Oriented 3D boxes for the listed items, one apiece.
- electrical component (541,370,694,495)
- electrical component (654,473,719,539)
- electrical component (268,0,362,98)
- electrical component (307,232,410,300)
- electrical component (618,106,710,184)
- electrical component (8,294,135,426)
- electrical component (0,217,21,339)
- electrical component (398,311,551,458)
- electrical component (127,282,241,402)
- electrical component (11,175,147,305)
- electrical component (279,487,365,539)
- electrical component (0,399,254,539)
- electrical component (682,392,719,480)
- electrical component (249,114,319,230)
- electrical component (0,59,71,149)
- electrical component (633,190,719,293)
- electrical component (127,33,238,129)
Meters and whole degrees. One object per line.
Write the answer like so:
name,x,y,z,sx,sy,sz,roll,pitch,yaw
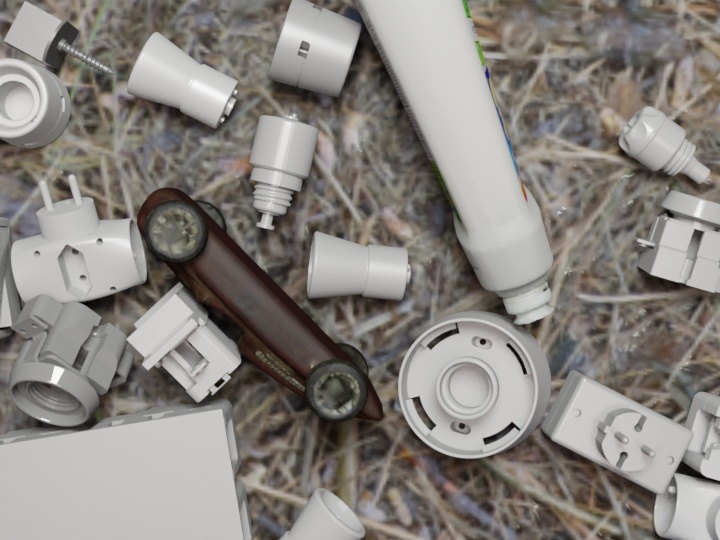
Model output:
electrical component,0.170,0.108,0.695,0.083,0.075,0.047,27,91,-2
electrical component,0.241,0.162,0.696,0.077,0.079,0.043,12,85,-1
electrical component,-0.029,-0.142,0.695,0.047,0.055,0.055,18,91,-5
electrical component,0.000,0.000,0.706,0.065,0.044,0.044,6,92,-6
electrical component,0.204,-0.079,0.711,0.061,0.035,0.035,35,91,-4
electrical component,-0.187,0.061,0.681,0.058,0.057,0.078,-24,128,37
electrical component,-0.255,0.013,0.690,0.061,0.061,0.096,-1,92,-1
electrical component,0.075,0.076,0.711,0.099,0.064,0.099,0,88,12
electrical component,-0.110,0.047,0.686,0.042,0.081,0.063,-42,101,2
electrical component,-0.185,-0.022,0.694,0.077,0.043,0.079,-11,110,-1
electrical component,-0.034,0.182,0.711,0.044,0.044,0.065,42,95,-2
electrical component,-0.170,0.152,0.697,0.186,0.060,0.105,-9,92,-1
electrical component,0.263,0.117,0.707,0.089,0.055,0.050,16,91,-2
electrical component,-0.053,-0.065,0.703,0.040,0.040,0.078,13,92,-2
electrical component,-0.220,-0.108,0.694,0.055,0.047,0.055,0,92,-1
electrical component,0.216,-0.020,0.708,0.066,0.048,0.055,16,99,-2
electrical component,-0.113,-0.120,0.700,0.065,0.044,0.044,26,91,-7
